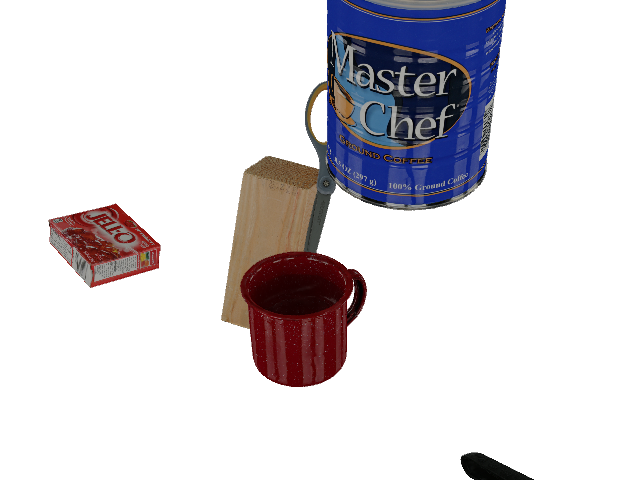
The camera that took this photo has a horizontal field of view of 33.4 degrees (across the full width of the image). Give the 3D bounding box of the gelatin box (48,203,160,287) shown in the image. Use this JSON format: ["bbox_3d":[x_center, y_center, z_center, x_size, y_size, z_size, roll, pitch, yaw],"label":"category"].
[{"bbox_3d":[-0.205,0.003,1.008,0.073,0.030,0.089,-16,39,-34],"label":"gelatin box"}]

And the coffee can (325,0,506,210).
[{"bbox_3d":[0.054,-0.104,0.627,0.103,0.140,0.103,0,41,0],"label":"coffee can"}]

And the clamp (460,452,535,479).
[{"bbox_3d":[0.196,0.238,0.852,0.210,0.036,0.164,0,34,24],"label":"clamp"}]

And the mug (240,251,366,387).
[{"bbox_3d":[-0.009,0.064,0.903,0.117,0.081,0.093,-26,41,-31],"label":"mug"}]

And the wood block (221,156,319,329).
[{"bbox_3d":[-0.059,0.007,1.377,0.090,0.206,0.090,16,22,13],"label":"wood block"}]

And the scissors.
[{"bbox_3d":[0.025,-0.063,1.071,0.096,0.202,0.016,-2,-12,0],"label":"scissors"}]
